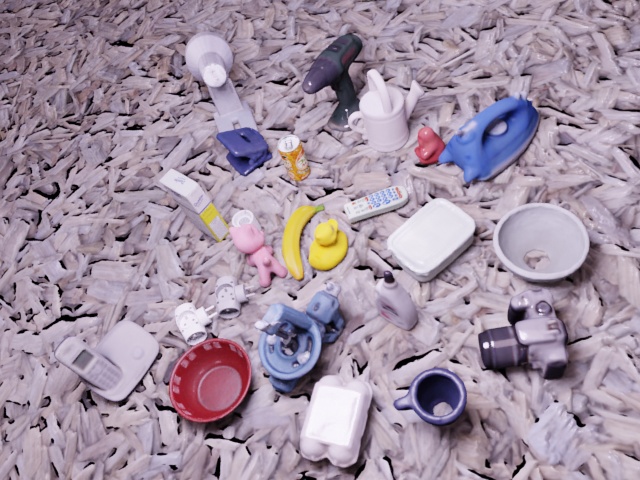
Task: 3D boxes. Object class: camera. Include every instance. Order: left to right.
[{"bbox_3d":[0.339,0.159,0.973,0.136,0.101,0.143,-10,54,9],"label":"camera"}]

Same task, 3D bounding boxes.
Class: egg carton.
[{"bbox_3d":[0.028,0.306,0.975,0.107,0.069,0.150,6,58,19],"label":"egg carton"}]

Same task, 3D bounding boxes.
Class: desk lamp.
[{"bbox_3d":[-0.248,-0.389,1.438,0.118,0.214,0.203,-23,54,-1],"label":"desk lamp"}]

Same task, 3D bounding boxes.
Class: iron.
[{"bbox_3d":[0.375,-0.242,1.213,0.258,0.142,0.118,-37,55,-11],"label":"iron"}]

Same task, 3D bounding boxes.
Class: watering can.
[{"bbox_3d":[0.146,-0.302,1.283,0.173,0.194,0.100,-39,55,-12],"label":"watering can"}]

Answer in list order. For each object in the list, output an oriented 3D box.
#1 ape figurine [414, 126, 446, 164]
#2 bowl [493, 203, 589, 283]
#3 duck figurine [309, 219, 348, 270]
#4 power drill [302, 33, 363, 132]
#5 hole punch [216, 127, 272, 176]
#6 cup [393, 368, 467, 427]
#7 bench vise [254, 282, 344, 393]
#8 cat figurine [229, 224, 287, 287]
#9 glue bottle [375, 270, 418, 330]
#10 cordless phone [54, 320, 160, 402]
[{"bbox_3d":[0.237,-0.215,1.262,0.076,0.092,0.078,11,60,22],"label":"ape figurine"},{"bbox_3d":[0.408,0.017,1.068,0.167,0.075,0.167,-7,55,10],"label":"bowl"},{"bbox_3d":[0.011,0.004,1.177,0.077,0.086,0.105,21,64,27],"label":"duck figurine"},{"bbox_3d":[0.041,-0.361,1.343,0.075,0.209,0.230,15,61,24],"label":"power drill"},{"bbox_3d":[-0.183,-0.231,1.388,0.101,0.091,0.108,-37,55,-11],"label":"hole punch"},{"bbox_3d":[0.183,0.272,0.941,0.117,0.095,0.091,-14,54,5],"label":"cup"},{"bbox_3d":[-0.046,0.145,1.012,0.121,0.220,0.207,9,59,21],"label":"bench vise"},{"bbox_3d":[-0.133,0.018,1.187,0.067,0.118,0.127,-34,54,-9],"label":"cat figurine"},{"bbox_3d":[0.130,0.100,1.024,0.078,0.173,0.037,24,65,28],"label":"glue bottle"},{"bbox_3d":[-0.404,0.210,1.086,0.093,0.185,0.148,19,63,26],"label":"cordless phone"}]
